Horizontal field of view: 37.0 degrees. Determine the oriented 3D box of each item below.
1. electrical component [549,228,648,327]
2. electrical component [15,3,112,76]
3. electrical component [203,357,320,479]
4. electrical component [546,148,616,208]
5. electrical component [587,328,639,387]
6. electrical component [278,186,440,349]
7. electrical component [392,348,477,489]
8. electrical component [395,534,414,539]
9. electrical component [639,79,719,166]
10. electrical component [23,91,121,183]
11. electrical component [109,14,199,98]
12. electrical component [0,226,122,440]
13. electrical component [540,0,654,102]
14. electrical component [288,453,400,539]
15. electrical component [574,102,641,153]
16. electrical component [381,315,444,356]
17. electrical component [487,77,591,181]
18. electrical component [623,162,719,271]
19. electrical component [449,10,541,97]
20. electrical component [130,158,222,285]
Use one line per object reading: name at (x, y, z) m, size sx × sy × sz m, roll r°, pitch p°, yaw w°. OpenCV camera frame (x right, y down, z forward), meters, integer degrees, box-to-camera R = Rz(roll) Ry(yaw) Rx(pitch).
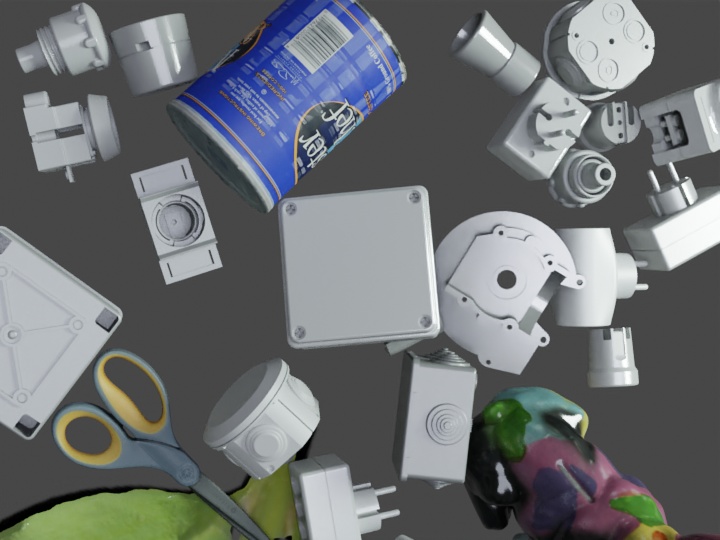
electrical component at (0.195, 0.005, 0.862) m, size 0.079 × 0.044 × 0.077 m, roll -1°, pitch 92°, yaw -14°
electrical component at (-0.209, -0.157, 0.756) m, size 0.062 × 0.048 × 0.048 m, roll -21°, pitch 96°, yaw -7°
electrical component at (-0.071, 0.107, 0.779) m, size 0.051 × 0.080 × 0.080 m, roll 45°, pitch 81°, yaw -16°
electrical component at (0.179, -0.073, 0.847) m, size 0.048 × 0.062 × 0.048 m, roll 0°, pitch 92°, yaw -14°
electrical component at (0.203, 0.071, 0.869) m, size 0.040 × 0.040 × 0.046 m, roll -2°, pitch 85°, yaw -14°
electrical component at (0.000, 0.000, 0.784) m, size 0.109 × 0.056 × 0.108 m, roll -5°, pitch 82°, yaw 4°
electrical component at (0.055, 0.109, 0.802) m, size 0.048 × 0.100 × 0.099 m, roll 6°, pitch 90°, yaw -2°
electrical component at (0.070, 0.271, 0.805) m, size 0.150 × 0.062 × 0.089 m, roll 34°, pitch 83°, yaw -30°
electrical component at (0.272, -0.121, 0.852) m, size 0.089 × 0.056 × 0.050 m, roll -24°, pitch 98°, yaw -46°
electrical component at (-0.201, -0.096, 0.759) m, size 0.055 × 0.048 × 0.066 m, roll -13°, pitch 94°, yaw -7°
electrical component at (-0.145, -0.152, 0.767) m, size 0.055 × 0.055 × 0.047 m, roll -18°, pitch 99°, yaw -13°
electrical component at (-0.239, 0.043, 0.746) m, size 0.109 × 0.056 × 0.108 m, roll 38°, pitch 82°, yaw -12°
electrical component at (0.188, -0.176, 0.853) m, size 0.080 × 0.051 × 0.080 m, roll 0°, pitch 91°, yaw -14°
electrical component at (-0.007, 0.182, 0.813) m, size 0.076 × 0.047 × 0.083 m, roll -10°, pitch 94°, yaw -14°
electrical component at (0.198, -0.115, 0.859) m, size 0.040 × 0.046 × 0.040 m, roll 0°, pitch 91°, yaw -15°
electrical component at (0.035, 0.040, 0.825) m, size 0.046 × 0.040 × 0.040 m, roll -29°, pitch 98°, yaw -6°
electrical component at (0.146, -0.110, 0.830) m, size 0.047 × 0.077 × 0.065 m, roll 35°, pitch 83°, yaw -12°
electrical component at (0.258, -0.051, 0.875) m, size 0.083 × 0.047 × 0.075 m, roll -27°, pitch 98°, yaw -12°
electrical component at (0.108, -0.165, 0.839) m, size 0.065 × 0.044 × 0.044 m, roll 34°, pitch 83°, yaw -17°
electrical component at (-0.132, -0.035, 0.768) m, size 0.042 × 0.064 × 0.081 m, roll -18°, pitch 96°, yaw -14°
